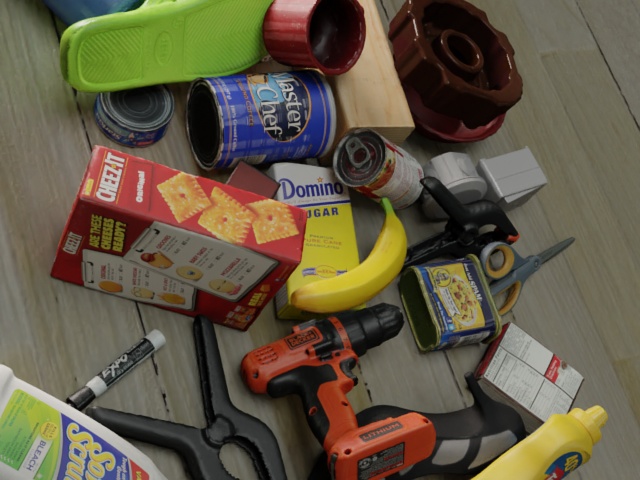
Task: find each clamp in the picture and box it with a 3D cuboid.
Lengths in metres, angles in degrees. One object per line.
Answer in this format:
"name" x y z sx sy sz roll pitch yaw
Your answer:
"clamp" 0.156 -0.004 1.240 0.171 0.120 0.039 15 28 -35
"clamp" -0.114 0.192 1.035 0.164 0.036 0.210 -33 81 -33

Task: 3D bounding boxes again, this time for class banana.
"banana" 0.043 0.031 1.140 0.069 0.037 0.197 37 47 8

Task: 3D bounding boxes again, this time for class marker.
"marker" -0.200 0.129 1.042 0.020 0.020 0.121 47 56 5

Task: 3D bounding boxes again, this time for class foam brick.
"foam brick" -0.085 -0.037 1.147 0.051 0.078 0.053 31 54 -5

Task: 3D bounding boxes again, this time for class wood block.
"wood block" 0.030 -0.200 1.276 0.090 0.091 0.206 -3 65 -26

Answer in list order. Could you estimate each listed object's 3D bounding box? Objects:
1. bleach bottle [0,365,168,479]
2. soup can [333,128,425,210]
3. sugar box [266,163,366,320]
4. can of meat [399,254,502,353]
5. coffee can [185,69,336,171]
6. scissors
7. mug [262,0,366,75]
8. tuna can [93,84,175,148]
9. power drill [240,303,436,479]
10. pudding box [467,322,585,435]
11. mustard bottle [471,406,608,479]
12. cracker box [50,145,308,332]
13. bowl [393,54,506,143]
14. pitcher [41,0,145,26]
"bleach bottle" -0.203 0.213 0.971 0.250 0.068 0.102 28 58 -10
"soup can" 0.069 -0.079 1.214 0.102 0.069 0.068 25 47 -55
"sugar box" -0.008 0.001 1.178 0.093 0.048 0.176 5 64 -25
"can of meat" 0.145 0.072 1.201 0.083 0.058 0.102 -8 67 -25
"coffee can" -0.067 -0.135 1.192 0.140 0.103 0.103 -9 68 -27
"scissors" 0.245 0.016 1.272 0.201 0.016 0.096 -42 122 -35
"mug" -0.001 -0.237 1.184 0.117 0.082 0.093 -38 124 -33
"tuna can" -0.205 -0.147 1.180 0.086 0.034 0.086 10 59 -18
"power drill" 0.036 0.148 1.062 0.184 0.057 0.188 -21 42 -17
"pudding box" 0.233 0.160 1.203 0.113 0.039 0.090 36 55 0
"mustard bottle" 0.219 0.232 1.091 0.191 0.096 0.058 -35 59 -14
"cracker box" -0.140 0.003 1.048 0.213 0.164 0.072 18 56 -15
"bowl" 0.151 -0.179 1.339 0.162 0.055 0.162 10 60 -19
"pitcher" -0.284 -0.339 1.187 0.243 0.149 0.144 47 43 1
